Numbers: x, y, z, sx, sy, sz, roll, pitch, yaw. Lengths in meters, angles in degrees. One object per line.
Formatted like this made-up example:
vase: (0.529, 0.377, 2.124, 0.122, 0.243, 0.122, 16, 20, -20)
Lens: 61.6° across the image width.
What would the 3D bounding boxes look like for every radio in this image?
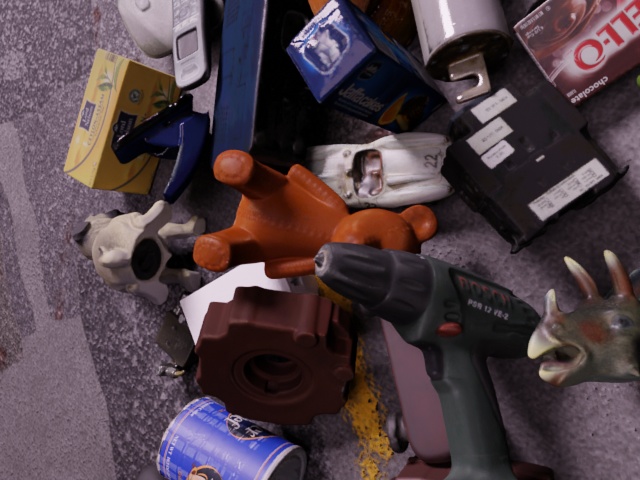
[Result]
radio: (-0.060, -0.186, 0.589, 0.131, 0.073, 0.229, 12, 97, 60)

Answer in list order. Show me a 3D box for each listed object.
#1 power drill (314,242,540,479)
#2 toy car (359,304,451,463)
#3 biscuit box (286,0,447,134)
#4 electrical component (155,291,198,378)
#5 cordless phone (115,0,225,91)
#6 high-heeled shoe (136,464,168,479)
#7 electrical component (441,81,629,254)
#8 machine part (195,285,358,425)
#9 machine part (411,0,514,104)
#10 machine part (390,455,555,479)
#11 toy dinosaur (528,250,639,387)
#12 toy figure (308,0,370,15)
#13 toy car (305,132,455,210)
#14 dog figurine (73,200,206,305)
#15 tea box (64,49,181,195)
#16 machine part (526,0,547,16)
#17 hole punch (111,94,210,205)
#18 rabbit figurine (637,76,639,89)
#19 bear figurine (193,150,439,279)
power drill: (0.094, 0.114, 0.435, 0.086, 0.232, 0.207, -37, 51, 48)
toy car: (0.098, 0.115, 0.538, 0.089, 0.053, 0.202, -20, 72, 23)
biscuit box: (0.051, -0.145, 0.484, 0.063, 0.202, 0.059, -38, 75, 24)
electrical component: (-0.180, 0.128, 0.697, 0.078, 0.045, 0.102, 38, 107, 22)
cordless phone: (-0.178, -0.247, 0.653, 0.147, 0.088, 0.184, -16, 68, 28)
high-heeled shoe: (-0.134, 0.376, 0.668, 0.249, 0.086, 0.145, 46, 147, 3)
electrical component: (0.177, -0.072, 0.474, 0.115, 0.058, 0.134, -32, 73, -6)
machine part: (-0.046, 0.126, 0.562, 0.179, 0.056, 0.179, 4, 128, 5)
machine part: (0.122, -0.239, 0.502, 0.079, 0.079, 0.243, -18, 69, 27)
machine part: (0.147, 0.311, 0.494, 0.201, 0.087, 0.201, -4, 89, 28)
toy dinosaur: (0.359, 0.090, 0.368, 0.405, 0.131, 0.192, -1, 84, 20)
toy figure: (0.019, -0.247, 0.513, 0.064, 0.058, 0.154, 0, 94, 34)
toy car: (0.045, -0.068, 0.569, 0.202, 0.056, 0.073, -3, 88, 28)
dog figurine: (-0.265, 0.009, 0.679, 0.191, 0.172, 0.121, 6, 81, 21)
tea box: (-0.260, -0.152, 0.715, 0.068, 0.098, 0.169, 28, 104, 27)
machine part: (0.207, -0.258, 0.490, 0.084, 0.039, 0.139, -35, 85, 29)
hole punch: (-0.175, -0.107, 0.651, 0.116, 0.142, 0.092, -42, 97, -11)
rabbit figurine: (0.306, -0.140, 0.363, 0.159, 0.170, 0.121, -39, 72, 22)
bear figurine: (0.001, -0.002, 0.508, 0.196, 0.132, 0.120, 20, 97, 26)
